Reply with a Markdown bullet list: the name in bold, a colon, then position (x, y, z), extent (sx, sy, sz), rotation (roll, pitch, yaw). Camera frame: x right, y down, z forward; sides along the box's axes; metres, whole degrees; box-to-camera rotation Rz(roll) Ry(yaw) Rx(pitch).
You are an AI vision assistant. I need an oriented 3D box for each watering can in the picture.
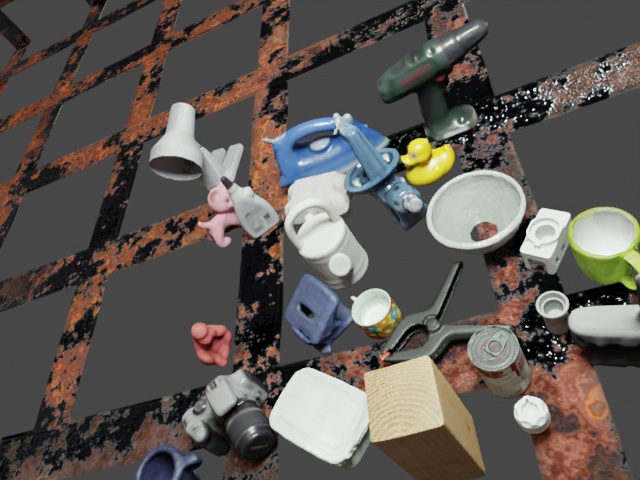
- **watering can**: position (0.011, 0.002, 1.029), extent (0.172, 0.195, 0.101), rotation (26, 71, 42)

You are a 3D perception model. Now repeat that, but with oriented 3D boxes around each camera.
- **camera**: position (-0.146, 0.302, 0.950), extent (0.143, 0.101, 0.136), rotation (-42, 45, -4)

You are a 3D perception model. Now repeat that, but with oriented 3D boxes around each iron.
- **iron**: position (0.008, -0.213, 1.244), extent (0.258, 0.142, 0.118), rotation (-21, 47, 16)

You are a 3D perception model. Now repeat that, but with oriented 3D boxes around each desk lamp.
- **desk lamp**: position (-0.301, -0.211, 1.382), extent (0.117, 0.214, 0.203), rotation (-10, 51, 26)

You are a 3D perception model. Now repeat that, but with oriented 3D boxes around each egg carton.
- **egg carton**: position (-0.003, -0.082, 1.196), extent (0.150, 0.070, 0.107), rotation (-11, 50, 24)

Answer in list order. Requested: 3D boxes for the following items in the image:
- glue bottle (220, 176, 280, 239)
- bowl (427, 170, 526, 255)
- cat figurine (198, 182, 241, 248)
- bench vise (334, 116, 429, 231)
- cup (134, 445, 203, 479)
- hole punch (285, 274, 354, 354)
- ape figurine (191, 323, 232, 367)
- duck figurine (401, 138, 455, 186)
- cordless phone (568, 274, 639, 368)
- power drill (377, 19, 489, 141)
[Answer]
- **glue bottle**: position (-0.158, -0.078, 1.214), extent (0.078, 0.174, 0.037), rotation (-35, 44, 2)
- **bowl**: position (0.272, -0.035, 0.984), extent (0.167, 0.075, 0.167), rotation (-17, 48, 20)
- **cat figurine**: position (-0.226, -0.067, 1.287), extent (0.067, 0.118, 0.128), rotation (18, 66, 40)
- **bench vise**: position (0.116, -0.133, 1.056), extent (0.206, 0.220, 0.121), rotation (22, 69, 41)
- **cup**: position (-0.227, 0.387, 0.935), extent (0.117, 0.095, 0.091), rotation (-28, 45, 9)
- **hole punch**: position (-0.008, 0.130, 1.011), extent (0.101, 0.091, 0.108), rotation (-47, 45, -9)
- **ape figurine**: position (-0.211, 0.190, 1.088), extent (0.078, 0.092, 0.075), rotation (-46, 45, -8)
- **duck figurine**: position (0.207, -0.164, 1.121), extent (0.104, 0.086, 0.077), rotation (-27, 45, 11)
- **cordless phone**: position (0.392, 0.087, 0.731), extent (0.147, 0.186, 0.094), rotation (-8, 52, 27)
- **power drill**: position (0.238, -0.303, 1.127), extent (0.229, 0.209, 0.075), rotation (-20, 47, 17)
